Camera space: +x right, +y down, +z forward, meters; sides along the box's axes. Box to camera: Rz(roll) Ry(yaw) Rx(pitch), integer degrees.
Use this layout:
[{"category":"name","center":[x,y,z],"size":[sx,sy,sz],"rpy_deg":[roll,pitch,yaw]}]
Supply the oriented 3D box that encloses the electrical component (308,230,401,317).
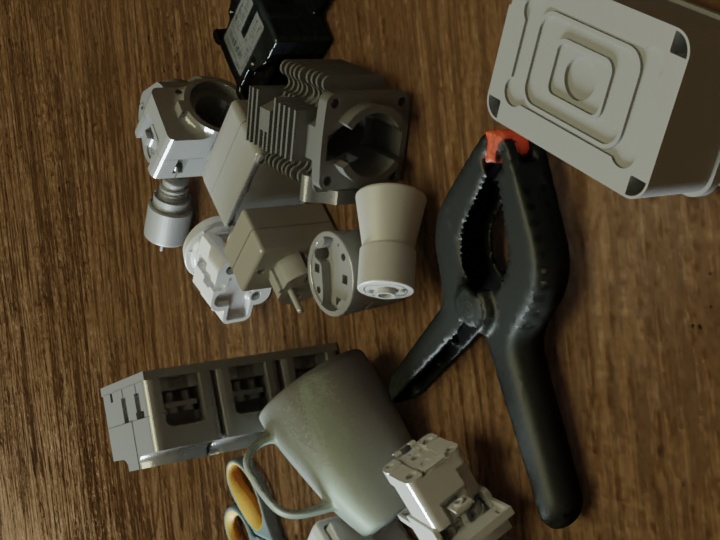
[{"category":"electrical component","center":[0.000,0.000,0.699],"size":[0.055,0.047,0.055],"rpy_deg":[16,110,55]}]

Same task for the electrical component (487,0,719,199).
[{"category":"electrical component","center":[0.120,-0.088,0.490],"size":[0.113,0.057,0.078],"rpy_deg":[41,129,45]}]

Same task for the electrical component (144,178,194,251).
[{"category":"electrical component","center":[-0.166,-0.056,0.948],"size":[0.040,0.040,0.078],"rpy_deg":[48,134,41]}]

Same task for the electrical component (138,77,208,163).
[{"category":"electrical component","center":[-0.147,-0.120,0.895],"size":[0.080,0.051,0.080],"rpy_deg":[17,110,54]}]

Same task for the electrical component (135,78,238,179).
[{"category":"electrical component","center":[-0.116,-0.108,0.815],"size":[0.055,0.089,0.050],"rpy_deg":[-51,55,48]}]

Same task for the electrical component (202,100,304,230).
[{"category":"electrical component","center":[-0.067,-0.084,0.771],"size":[0.061,0.062,0.096],"rpy_deg":[62,142,28]}]

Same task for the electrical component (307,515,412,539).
[{"category":"electrical component","center":[0.004,0.200,0.721],"size":[0.096,0.062,0.061],"rpy_deg":[53,137,37]}]

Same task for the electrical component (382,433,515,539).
[{"category":"electrical component","center":[0.048,0.133,0.628],"size":[0.063,0.042,0.081],"rpy_deg":[59,163,-14]}]

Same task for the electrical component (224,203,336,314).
[{"category":"electrical component","center":[-0.048,-0.002,0.754],"size":[0.076,0.066,0.047],"rpy_deg":[63,142,27]}]

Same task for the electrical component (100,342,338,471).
[{"category":"electrical component","center":[-0.096,0.099,0.770],"size":[0.089,0.150,0.061],"rpy_deg":[-23,76,56]}]

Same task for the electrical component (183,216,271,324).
[{"category":"electrical component","center":[-0.104,-0.006,0.849],"size":[0.057,0.058,0.078],"rpy_deg":[48,134,37]}]

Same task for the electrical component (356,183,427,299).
[{"category":"electrical component","center":[0.017,-0.015,0.656],"size":[0.044,0.044,0.065],"rpy_deg":[-26,55,55]}]
